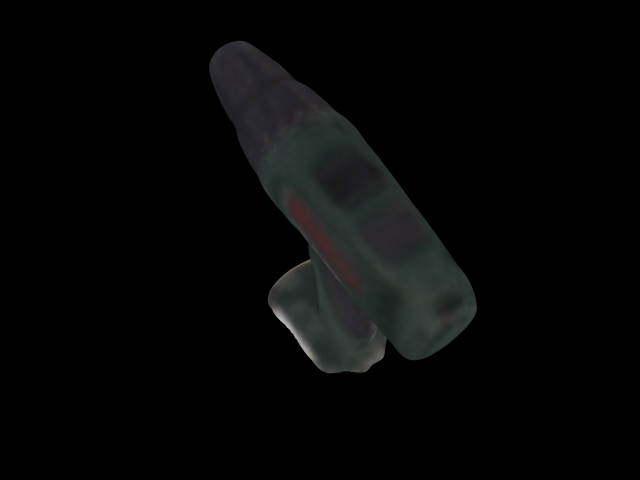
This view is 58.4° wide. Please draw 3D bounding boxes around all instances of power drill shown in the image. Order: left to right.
[{"bbox_3d":[0.004,0.001,0.400,0.076,0.208,0.229,-33,62,-20],"label":"power drill"}]
